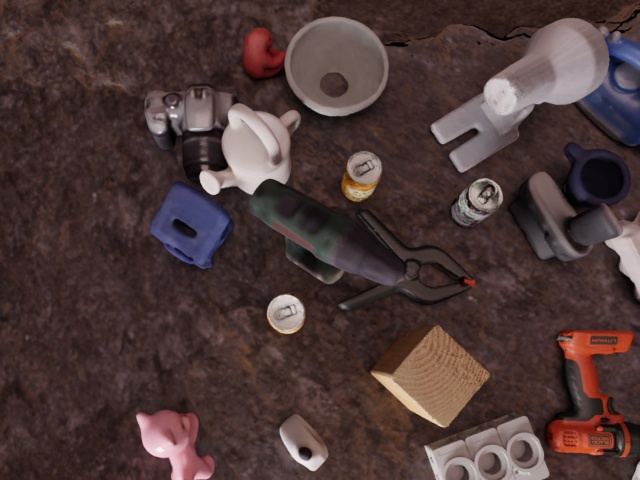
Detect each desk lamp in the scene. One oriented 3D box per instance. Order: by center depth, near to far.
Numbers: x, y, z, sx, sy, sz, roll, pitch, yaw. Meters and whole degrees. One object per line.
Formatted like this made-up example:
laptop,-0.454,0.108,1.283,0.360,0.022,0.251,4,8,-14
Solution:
desk lamp,0.299,-0.216,0.868,0.203,0.213,0.118,-33,82,-8

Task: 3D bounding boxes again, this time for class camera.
camera,-0.197,-0.164,0.890,0.143,0.101,0.137,-3,79,-3

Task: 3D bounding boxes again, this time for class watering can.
watering can,-0.097,-0.131,0.841,0.101,0.194,0.173,25,79,2

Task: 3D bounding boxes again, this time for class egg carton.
egg carton,0.526,0.028,0.907,0.107,0.069,0.150,-25,81,-7

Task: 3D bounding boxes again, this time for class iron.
iron,0.491,-0.268,0.924,0.258,0.141,0.119,42,80,5

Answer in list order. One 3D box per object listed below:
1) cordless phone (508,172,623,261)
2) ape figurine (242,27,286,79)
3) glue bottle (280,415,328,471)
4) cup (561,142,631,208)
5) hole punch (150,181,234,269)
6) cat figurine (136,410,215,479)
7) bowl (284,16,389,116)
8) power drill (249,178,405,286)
cordless phone,0.374,-0.047,0.854,0.094,0.185,0.147,-33,82,-8
ape figurine,-0.095,-0.309,0.927,0.076,0.092,0.078,-39,83,-9
glue bottle,-0.020,0.281,0.778,0.078,0.173,0.037,44,80,6
cup,0.418,-0.097,0.912,0.092,0.095,0.117,-39,83,-9
hole punch,-0.194,-0.020,0.868,0.108,0.091,0.101,33,79,4
cat figurine,-0.202,0.288,0.796,0.067,0.117,0.128,-25,81,-7
bowl,0.025,-0.271,0.935,0.167,0.074,0.167,1,79,-3
power drill,0.007,0.003,0.814,0.229,0.208,0.076,32,79,3
